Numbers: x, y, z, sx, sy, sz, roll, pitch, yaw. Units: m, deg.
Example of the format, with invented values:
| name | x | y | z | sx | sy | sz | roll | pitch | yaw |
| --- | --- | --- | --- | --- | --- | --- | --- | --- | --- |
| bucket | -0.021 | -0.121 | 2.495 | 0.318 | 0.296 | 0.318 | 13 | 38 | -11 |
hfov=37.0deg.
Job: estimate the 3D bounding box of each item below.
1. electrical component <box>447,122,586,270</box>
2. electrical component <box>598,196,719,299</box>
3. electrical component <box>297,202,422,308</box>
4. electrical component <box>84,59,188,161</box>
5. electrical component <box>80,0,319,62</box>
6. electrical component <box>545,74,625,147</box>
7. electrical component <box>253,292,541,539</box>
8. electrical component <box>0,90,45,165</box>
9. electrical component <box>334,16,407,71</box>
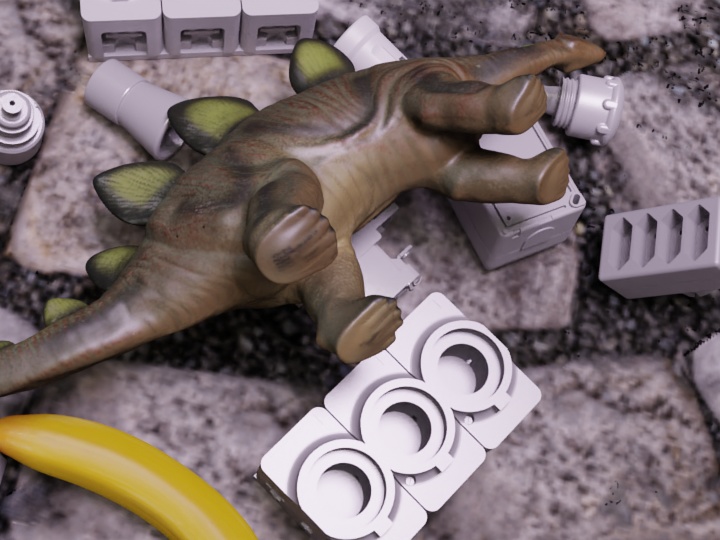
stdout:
| name | x | y | z | sx | sy | sz | roll | pitch | yaw |
| --- | --- | --- | --- | --- | --- | --- | --- | --- | --- |
| electrical component | 0.092 | -0.057 | 0.701 | 0.062 | 0.061 | 0.096 | -20 | 68 | -15 |
| electrical component | 0.212 | -0.006 | 0.698 | 0.076 | 0.083 | 0.047 | 28 | 63 | -40 |
| electrical component | 0.000 | 0.000 | 0.674 | 0.081 | 0.042 | 0.064 | -42 | 84 | -18 |
| electrical component | -0.143 | -0.105 | 0.688 | 0.065 | 0.044 | 0.044 | 34 | 70 | 9 |
| electrical component | -0.108 | -0.195 | 0.711 | 0.150 | 0.061 | 0.089 | -5 | 73 | -10 |
| electrical component | 0.146 | -0.113 | 0.734 | 0.062 | 0.048 | 0.048 | 12 | 70 | 2 |
| electrical component | 0.023 | 0.097 | 0.635 | 0.089 | 0.061 | 0.150 | 45 | 71 | 7 |
| electrical component | -0.213 | -0.090 | 0.655 | 0.040 | 0.078 | 0.040 | 3 | 81 | -19 |
| electrical component | 0.007 | -0.141 | 0.724 | 0.046 | 0.040 | 0.040 | 43 | 71 | 0 |
